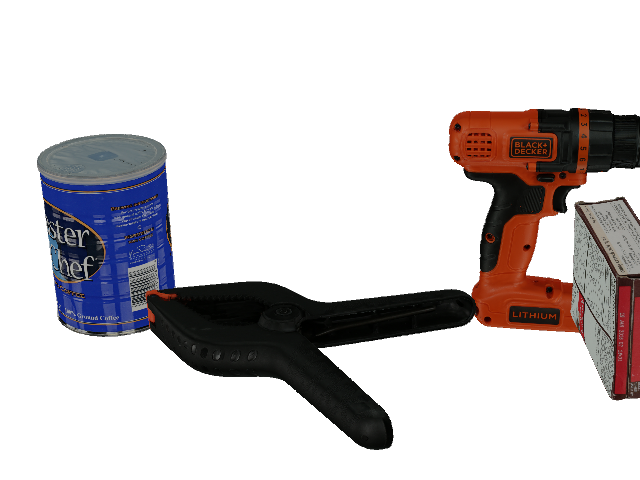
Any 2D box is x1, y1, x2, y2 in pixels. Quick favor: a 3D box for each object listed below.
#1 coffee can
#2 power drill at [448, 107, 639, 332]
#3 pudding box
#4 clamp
[{"bbox_3d":[-0.174,-0.006,0.884,0.103,0.140,0.103,-1,24,0],"label":"coffee can"},{"bbox_3d":[0.198,-0.019,0.889,0.184,0.188,0.057,3,20,10],"label":"power drill"},{"bbox_3d":[0.192,0.035,0.688,0.039,0.090,0.113,-5,26,-1],"label":"pudding box"},{"bbox_3d":[-0.013,0.057,0.677,0.210,0.036,0.164,12,28,29],"label":"clamp"}]
